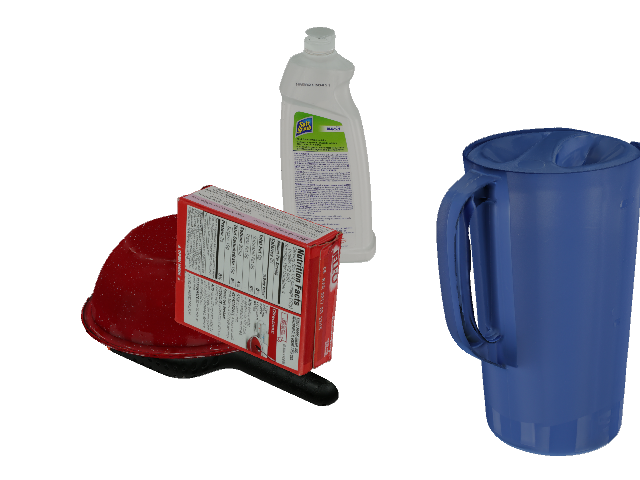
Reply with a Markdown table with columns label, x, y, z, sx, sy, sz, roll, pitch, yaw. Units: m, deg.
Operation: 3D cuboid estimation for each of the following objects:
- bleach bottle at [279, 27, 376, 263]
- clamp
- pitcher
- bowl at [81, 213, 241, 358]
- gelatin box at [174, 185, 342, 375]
| label | x | y | z | sx | sy | sz | roll | pitch | yaw |
| --- | --- | --- | --- | --- | --- | --- | --- | --- | --- |
| bleach bottle | 0.009 | -0.098 | 1.120 | 0.102 | 0.251 | 0.068 | 0 | 30 | 1 |
| clamp | -0.085 | 0.092 | 0.958 | 0.209 | 0.036 | 0.164 | -4 | 37 | -12 |
| pitcher | 0.172 | 0.042 | 0.826 | 0.149 | 0.243 | 0.145 | 0 | 19 | 12 |
| bowl | -0.088 | 0.021 | 0.745 | 0.162 | 0.055 | 0.162 | -2 | 22 | 0 |
| gelatin box | -0.033 | 0.019 | 0.547 | 0.089 | 0.073 | 0.030 | 19 | 28 | 30 |
